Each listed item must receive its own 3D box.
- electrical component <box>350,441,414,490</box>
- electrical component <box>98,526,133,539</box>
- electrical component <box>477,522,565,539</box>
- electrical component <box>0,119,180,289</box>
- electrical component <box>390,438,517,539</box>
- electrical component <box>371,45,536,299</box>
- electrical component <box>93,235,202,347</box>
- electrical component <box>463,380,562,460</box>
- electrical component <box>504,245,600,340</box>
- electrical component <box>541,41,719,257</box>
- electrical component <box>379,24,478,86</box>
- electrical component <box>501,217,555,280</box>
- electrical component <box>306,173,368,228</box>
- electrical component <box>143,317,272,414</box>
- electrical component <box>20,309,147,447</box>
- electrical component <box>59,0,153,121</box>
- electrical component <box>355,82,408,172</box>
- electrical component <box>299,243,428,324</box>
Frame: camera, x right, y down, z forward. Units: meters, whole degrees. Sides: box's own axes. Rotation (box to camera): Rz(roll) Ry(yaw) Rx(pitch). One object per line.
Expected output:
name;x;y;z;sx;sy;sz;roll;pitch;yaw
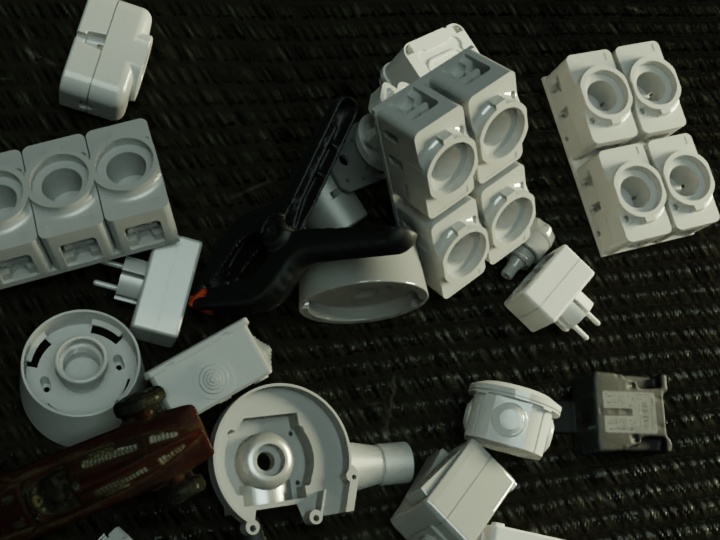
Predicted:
electrical component;0.012;0.162;0.893;0.065;0.044;0.044;-1;76;-21
electrical component;-0.171;0.230;0.805;0.064;0.081;0.042;32;65;26
electrical component;0.126;0.247;0.891;0.096;0.062;0.061;15;72;-12
electrical component;-0.228;-0.054;0.842;0.150;0.061;0.089;-16;61;-8
electrical component;0.070;0.191;0.877;0.061;0.062;0.096;46;50;0
electrical component;0.084;-0.075;0.898;0.105;0.186;0.060;-35;48;-19
electrical component;-0.177;0.011;0.875;0.076;0.047;0.083;16;72;-12
electrical component;0.127;0.127;0.915;0.080;0.080;0.051;19;77;-10
electrical component;0.184;0.030;0.973;0.077;0.047;0.065;44;69;-1
electrical component;0.260;-0.118;1.028;0.105;0.060;0.186;-13;80;-19
electrical component;0.080;-0.156;0.982;0.078;0.057;0.113;-30;85;-32
electrical component;0.150;-0.017;0.983;0.035;0.035;0.061;39;71;-3
electrical component;-0.027;-0.053;0.932;0.055;0.055;0.047;-36;91;-21
electrical component;-0.118;0.082;0.845;0.100;0.100;0.048;-29;88;-10
electrical component;-0.218;0.083;0.848;0.099;0.064;0.099;5;61;-9
electrical component;-0.212;-0.179;0.912;0.059;0.054;0.095;17;72;-11
electrical component;0.033;-0.120;0.931;0.078;0.057;0.058;29;50;-24
electrical component;0.000;0.000;0.899;0.108;0.108;0.060;-1;69;-16
